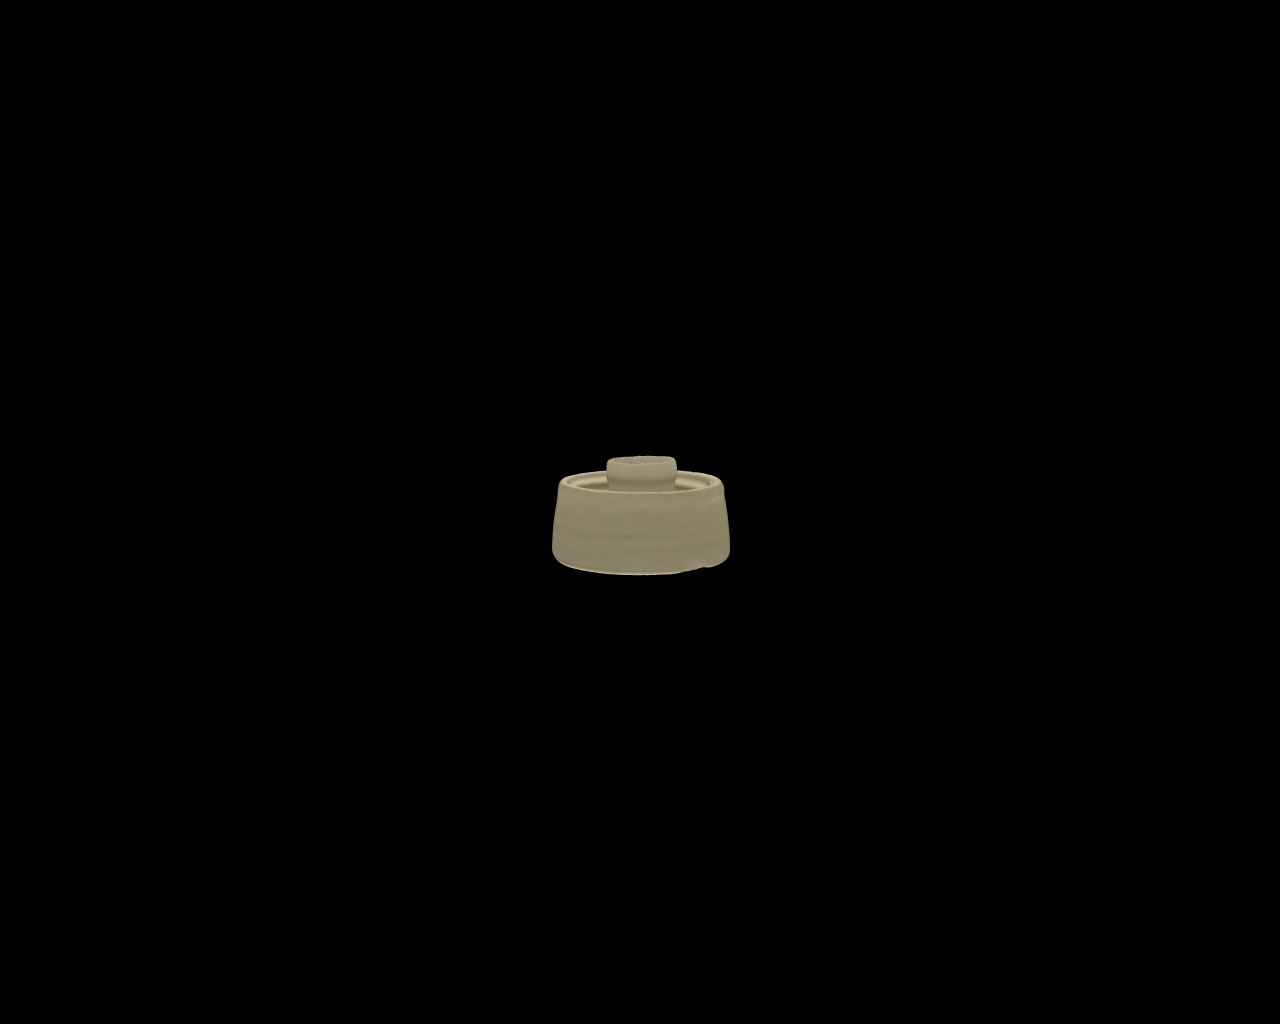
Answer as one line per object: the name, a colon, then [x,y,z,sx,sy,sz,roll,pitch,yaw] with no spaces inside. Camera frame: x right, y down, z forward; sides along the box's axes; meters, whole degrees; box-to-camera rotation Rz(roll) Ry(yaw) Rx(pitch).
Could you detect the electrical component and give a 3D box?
electrical component: [0.001,-0.003,0.650,0.108,0.060,0.108,0,9,0]
